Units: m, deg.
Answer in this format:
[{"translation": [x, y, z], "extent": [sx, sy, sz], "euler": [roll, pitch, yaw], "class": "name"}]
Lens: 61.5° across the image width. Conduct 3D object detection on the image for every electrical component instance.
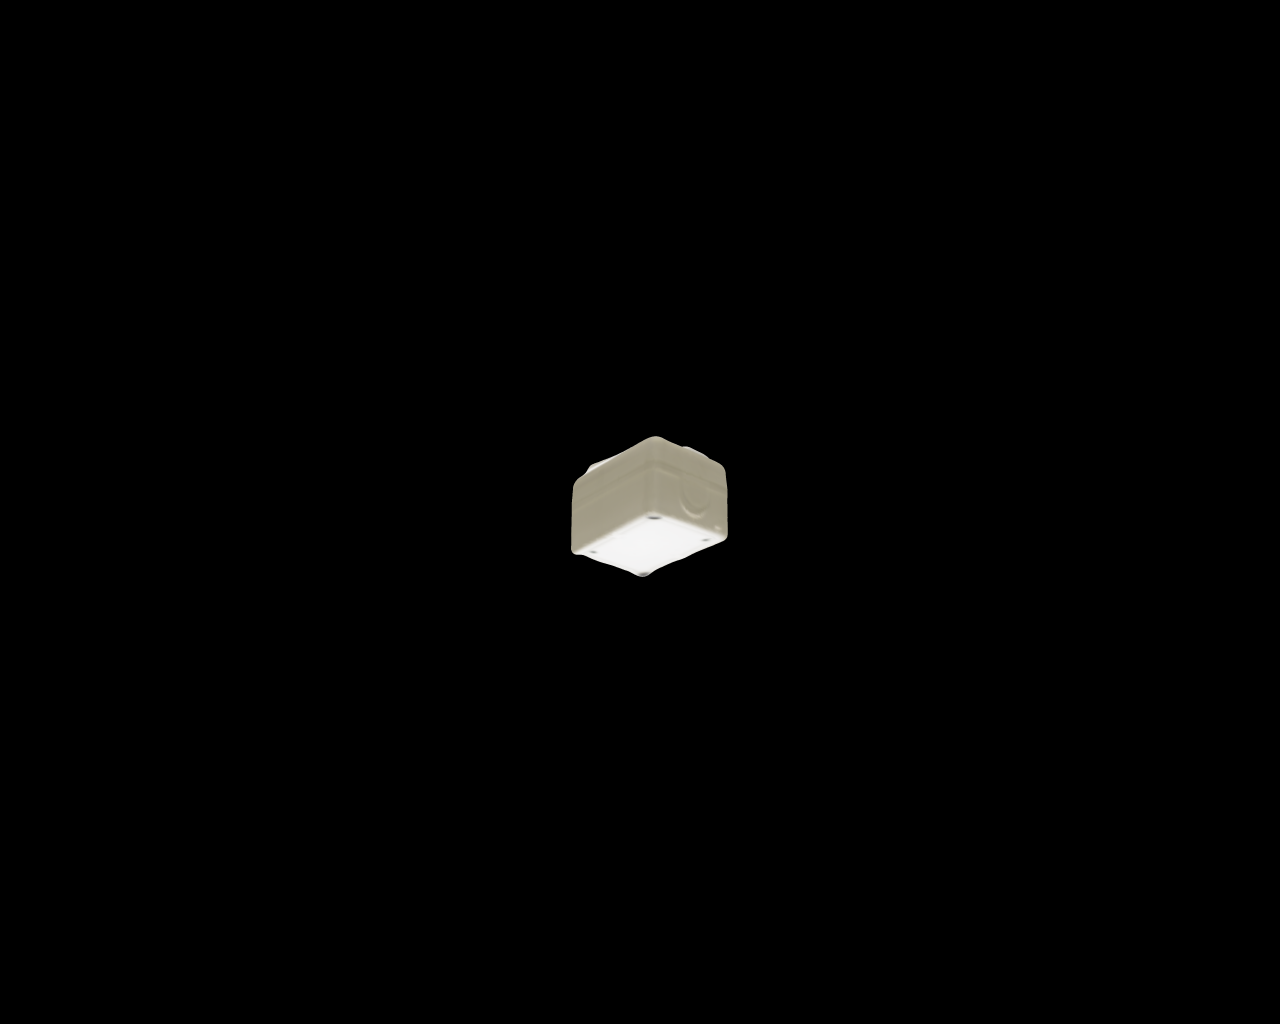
[{"translation": [0.001, -0.003, 0.650], "extent": [0.062, 0.061, 0.096], "euler": [21, -33, -36], "class": "electrical component"}]
